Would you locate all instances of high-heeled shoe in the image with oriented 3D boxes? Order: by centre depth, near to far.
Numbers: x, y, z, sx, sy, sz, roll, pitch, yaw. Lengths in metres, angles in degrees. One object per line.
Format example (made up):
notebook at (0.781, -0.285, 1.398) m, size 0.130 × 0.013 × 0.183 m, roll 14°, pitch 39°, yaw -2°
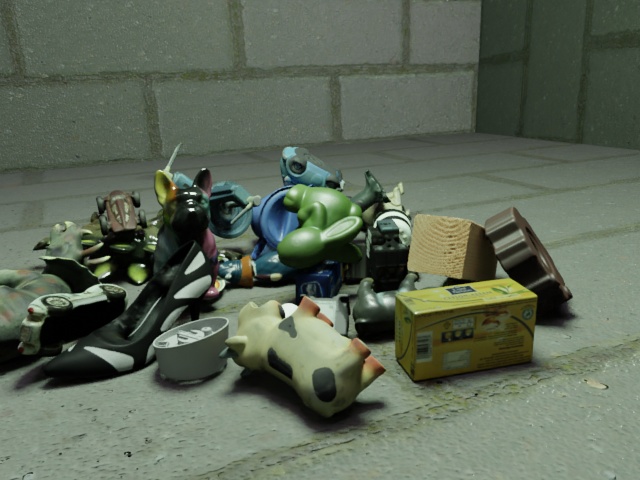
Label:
high-heeled shoe at (-0.255, 0.091, 0.740) m, size 0.086 × 0.145 × 0.249 m, roll 13°, pitch 20°, yaw 44°

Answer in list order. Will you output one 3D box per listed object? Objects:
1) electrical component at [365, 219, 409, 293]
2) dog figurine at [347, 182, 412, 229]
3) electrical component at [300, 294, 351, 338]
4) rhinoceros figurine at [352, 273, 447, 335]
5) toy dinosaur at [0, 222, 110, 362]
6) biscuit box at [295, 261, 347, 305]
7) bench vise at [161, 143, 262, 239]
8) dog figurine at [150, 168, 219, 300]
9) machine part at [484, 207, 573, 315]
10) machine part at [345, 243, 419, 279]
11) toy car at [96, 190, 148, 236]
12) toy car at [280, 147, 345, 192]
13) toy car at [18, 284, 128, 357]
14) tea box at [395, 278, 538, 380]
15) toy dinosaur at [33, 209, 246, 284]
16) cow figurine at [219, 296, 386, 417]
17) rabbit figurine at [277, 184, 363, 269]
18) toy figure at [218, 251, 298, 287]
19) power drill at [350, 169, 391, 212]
electrical component at (0.111, 0.036, 0.900) m, size 0.058 × 0.134 × 0.115 m, roll -4°, pitch 19°, yaw -4°
dog figurine at (0.116, -0.053, 1.299) m, size 0.191 × 0.121 × 0.172 m, roll -12°, pitch 10°, yaw 16°
electrical component at (0.004, 0.130, 0.733) m, size 0.075 × 0.047 × 0.119 m, roll -3°, pitch 44°, yaw 5°
rhinoceros figurine at (0.142, 0.099, 0.789) m, size 0.190 × 0.073 × 0.112 m, roll -2°, pitch 15°, yaw -1°
toy dinosaur at (-0.438, 0.104, 0.788) m, size 0.192 × 0.131 × 0.405 m, roll -3°, pitch 23°, yaw -2°
biscuit box at (0.009, 0.056, 0.972) m, size 0.063 × 0.059 × 0.203 m, roll 2°, pitch 17°, yaw 13°
bench vise at (-0.210, -0.084, 1.088) m, size 0.241 × 0.223 × 0.129 m, roll -1°, pitch 49°, yaw 50°
dog figurine at (-0.225, -0.013, 0.887) m, size 0.108 × 0.219 × 0.192 m, roll -3°, pitch 18°, yaw -20°
machine part at (0.328, 0.028, 0.851) m, size 0.056 × 0.179 × 0.179 m, roll -34°, pitch 4°, yaw 24°
machine part at (0.117, 0.043, 0.998) m, size 0.139 × 0.084 × 0.039 m, roll 7°, pitch -23°, yaw -6°
toy car at (-0.403, -0.061, 1.085) m, size 0.089 × 0.053 × 0.202 m, roll -8°, pitch 23°, yaw -20°
toy car at (-0.028, -0.137, 1.224) m, size 0.161 × 0.103 × 0.109 m, roll 29°, pitch 24°, yaw -8°
toy car at (-0.343, 0.108, 0.759) m, size 0.056 × 0.073 × 0.201 m, roll 19°, pitch 8°, yaw 14°
tea box at (0.187, 0.113, 0.696) m, size 0.170 × 0.098 × 0.068 m, roll -5°, pitch 17°, yaw -14°
toy dinosaur at (-0.361, 0.017, 1.094) m, size 0.472 × 0.104 × 0.199 m, roll -1°, pitch 23°, yaw 2°
cow figurine at (-0.033, 0.136, 0.647) m, size 0.127 × 0.085 × 0.195 m, roll -46°, pitch 48°, yaw -14°
rabbit figurine at (-0.002, -0.003, 0.927) m, size 0.159 × 0.121 × 0.170 m, roll 10°, pitch 38°, yaw 20°
toy figure at (-0.114, 0.056, 0.998) m, size 0.154 × 0.057 × 0.064 m, roll -9°, pitch 12°, yaw -5°
power drill at (0.052, -0.072, 1.231) m, size 0.207 × 0.086 × 0.232 m, roll -33°, pitch 21°, yaw 7°
